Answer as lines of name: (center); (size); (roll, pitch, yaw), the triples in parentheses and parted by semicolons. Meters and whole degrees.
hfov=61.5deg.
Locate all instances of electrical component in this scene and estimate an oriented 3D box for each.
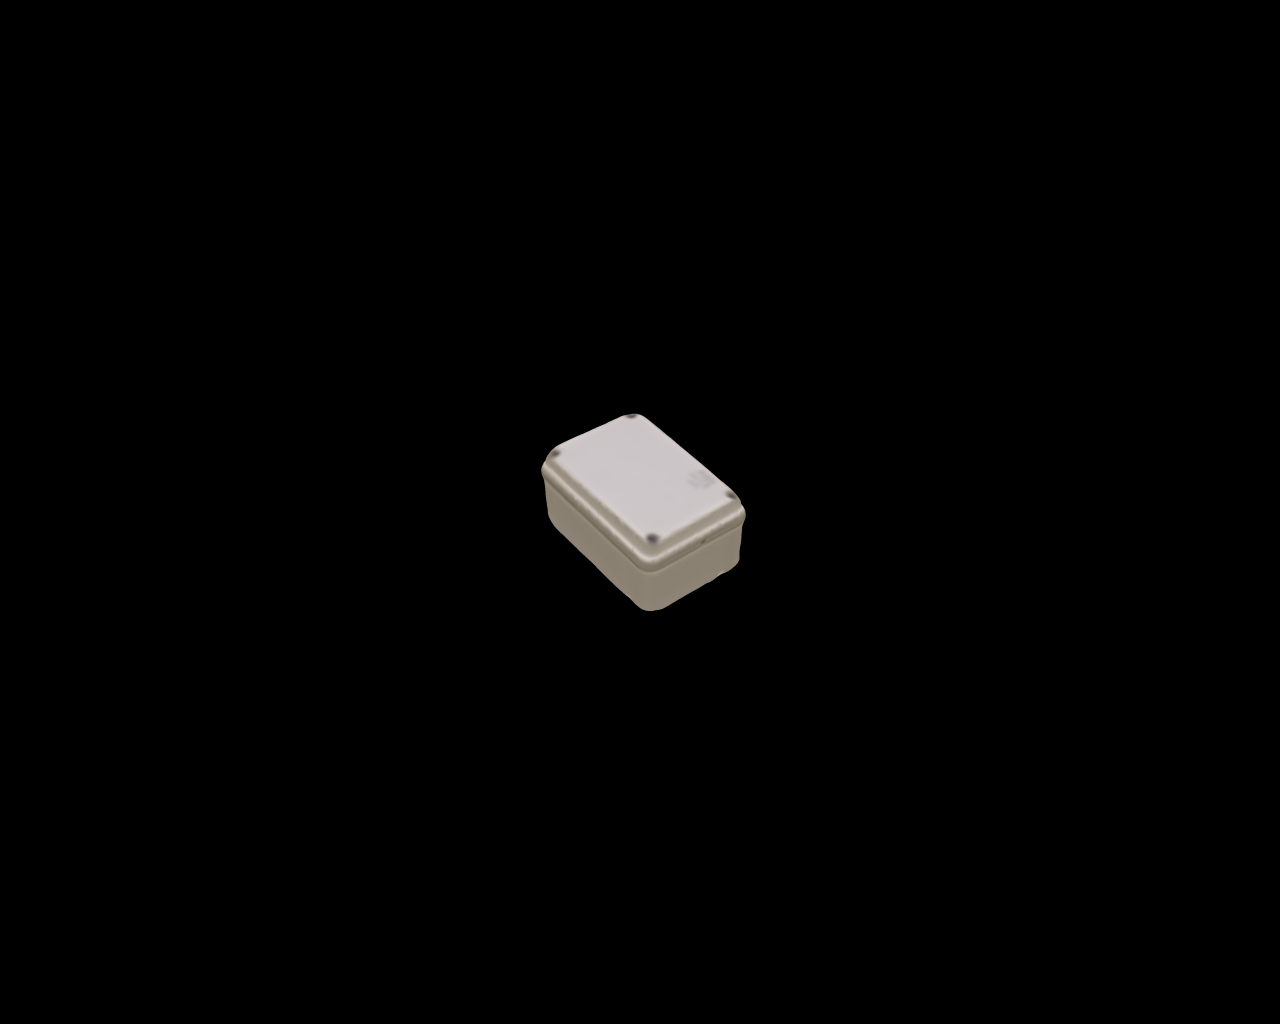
electrical component: (0.001, -0.003, 0.650); (0.078, 0.057, 0.113); (-27, 49, -26)
